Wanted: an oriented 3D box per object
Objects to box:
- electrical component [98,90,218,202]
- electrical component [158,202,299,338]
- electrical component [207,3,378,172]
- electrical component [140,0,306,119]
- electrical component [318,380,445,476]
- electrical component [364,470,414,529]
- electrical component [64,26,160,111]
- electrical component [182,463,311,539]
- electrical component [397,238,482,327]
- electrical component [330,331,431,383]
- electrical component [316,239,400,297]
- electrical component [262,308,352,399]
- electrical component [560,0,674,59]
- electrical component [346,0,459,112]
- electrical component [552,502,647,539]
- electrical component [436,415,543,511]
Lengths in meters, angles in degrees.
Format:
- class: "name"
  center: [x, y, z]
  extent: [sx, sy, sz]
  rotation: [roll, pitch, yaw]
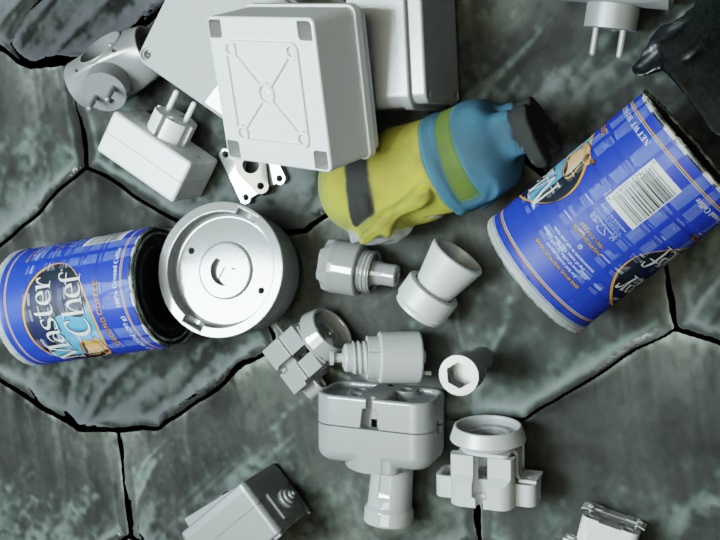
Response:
- class: "electrical component"
  center: [-0.160, -0.111, 0.892]
  extent: [0.083, 0.047, 0.075]
  rotation: [34, 109, 13]
- class: "electrical component"
  center: [-0.101, 0.002, 0.873]
  extent: [0.108, 0.060, 0.108]
  rotation: [-1, 85, 18]
- class: "electrical component"
  center: [-0.048, -0.132, 0.766]
  extent: [0.109, 0.056, 0.108]
  rotation: [12, 118, 40]
- class: "electrical component"
  center: [-0.103, -0.186, 0.855]
  extent: [0.109, 0.056, 0.108]
  rotation: [36, 108, 14]
- class: "electrical component"
  center: [0.017, 0.125, 0.849]
  extent: [0.095, 0.054, 0.059]
  rotation: [3, 98, 21]
- class: "electrical component"
  center: [0.025, 0.180, 0.862]
  extent: [0.040, 0.040, 0.046]
  rotation: [5, 93, 21]
- class: "electrical component"
  center: [-0.207, -0.158, 0.892]
  extent: [0.077, 0.079, 0.044]
  rotation: [-21, 126, 23]
- class: "electrical component"
  center: [-0.093, 0.204, 0.899]
  extent: [0.096, 0.062, 0.061]
  rotation: [-42, 81, 21]
- class: "electrical component"
  center: [0.060, 0.010, 0.822]
  extent: [0.045, 0.045, 0.055]
  rotation: [40, 110, 13]
- class: "electrical component"
  center: [0.016, 0.068, 0.837]
  extent: [0.078, 0.040, 0.040]
  rotation: [0, 98, -6]
- class: "electrical component"
  center: [0.000, 0.000, 0.846]
  extent: [0.062, 0.043, 0.043]
  rotation: [9, 100, 19]
- class: "electrical component"
  center: [-0.040, 0.063, 0.869]
  extent: [0.055, 0.048, 0.066]
  rotation: [-42, 81, 29]
- class: "electrical component"
  center: [0.177, -0.188, 0.749]
  extent: [0.077, 0.043, 0.079]
  rotation: [11, 101, 20]
- class: "electrical component"
  center: [0.033, -0.173, 0.791]
  extent: [0.057, 0.078, 0.113]
  rotation: [0, 97, 25]
- class: "electrical component"
  center: [0.181, 0.211, 0.802]
  extent: [0.081, 0.042, 0.063]
  rotation: [16, 99, 19]
- class: "electrical component"
  center: [0.098, 0.145, 0.818]
  extent: [0.078, 0.058, 0.057]
  rotation: [3, 101, 22]
